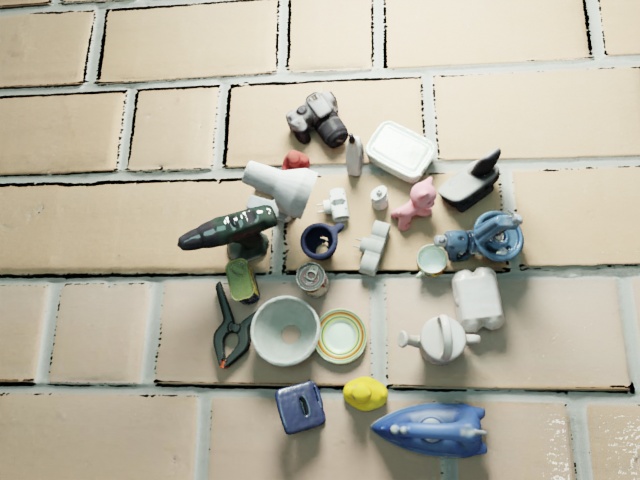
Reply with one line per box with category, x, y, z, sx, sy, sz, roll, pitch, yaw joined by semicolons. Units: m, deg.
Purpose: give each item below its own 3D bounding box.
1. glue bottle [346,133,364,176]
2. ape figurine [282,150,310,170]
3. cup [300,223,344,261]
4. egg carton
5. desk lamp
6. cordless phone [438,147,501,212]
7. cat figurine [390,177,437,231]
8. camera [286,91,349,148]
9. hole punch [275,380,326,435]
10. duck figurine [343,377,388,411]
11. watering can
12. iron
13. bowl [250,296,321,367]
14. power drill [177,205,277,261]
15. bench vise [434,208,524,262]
glue bottle;0.085;-0.224;1.425;0.037;0.173;0.078;9;75;10
ape figurine;-0.066;-0.201;1.480;0.078;0.092;0.076;-16;73;3
cup;0.013;0.005;1.409;0.118;0.095;0.091;-37;73;-4
egg carton;0.367;0.140;1.339;0.107;0.069;0.150;-9;73;5
desk lamp;-0.098;-0.117;1.396;0.203;0.214;0.118;17;77;12
cordless phone;0.361;-0.154;1.363;0.147;0.185;0.094;-40;73;-5
cat figurine;0.234;-0.092;1.397;0.128;0.118;0.067;-36;73;-4
camera;0.001;-0.305;1.496;0.143;0.101;0.136;-32;73;-3
hole punch;-0.044;0.381;1.311;0.101;0.091;0.108;-19;73;2
duck figurine;0.102;0.350;1.304;0.104;0.086;0.077;4;75;8
watering can;0.263;0.222;1.264;0.173;0.194;0.101;-23;72;0
iron;0.234;0.413;1.240;0.258;0.141;0.118;-2;74;7
bowl;-0.078;0.221;1.370;0.167;0.075;0.167;-2;74;7
power drill;-0.205;-0.006;1.380;0.229;0.208;0.075;-24;72;0
bench vise;0.373;0.000;1.300;0.207;0.220;0.121;-22;72;1
